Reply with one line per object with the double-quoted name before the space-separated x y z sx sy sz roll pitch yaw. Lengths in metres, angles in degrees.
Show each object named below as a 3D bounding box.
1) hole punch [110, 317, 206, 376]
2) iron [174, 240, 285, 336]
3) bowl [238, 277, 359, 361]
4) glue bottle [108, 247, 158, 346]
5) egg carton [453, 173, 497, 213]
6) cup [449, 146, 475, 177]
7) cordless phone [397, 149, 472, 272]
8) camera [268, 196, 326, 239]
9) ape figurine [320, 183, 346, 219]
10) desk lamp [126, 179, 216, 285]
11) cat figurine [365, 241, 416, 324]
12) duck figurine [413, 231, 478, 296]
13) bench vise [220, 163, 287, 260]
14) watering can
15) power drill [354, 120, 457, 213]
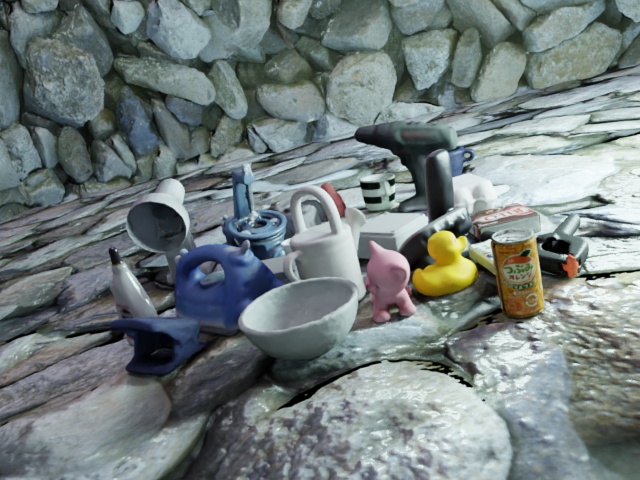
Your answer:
"hole punch" -0.243 0.141 0.859 0.108 0.091 0.101 -4 20 33
"iron" -0.180 0.067 0.959 0.257 0.141 0.119 -1 21 38
"bowl" -0.021 0.116 0.779 0.167 0.075 0.167 -13 16 4
"glue bottle" -0.310 0.092 0.933 0.077 0.173 0.037 -2 21 37
"egg carton" 0.298 -0.090 1.192 0.107 0.069 0.150 -17 16 -6
"cup" 0.330 -0.179 1.415 0.117 0.095 0.092 -3 20 35
"cordless phone" 0.179 -0.047 0.949 0.148 0.185 0.093 -28 21 -38
"camera" -0.044 -0.054 1.317 0.142 0.101 0.137 3 24 46
"ape figurine" 0.025 -0.098 1.418 0.078 0.092 0.076 -24 19 -29
"desk lamp" -0.310 -0.016 1.219 0.118 0.214 0.203 -13 16 6
"cat figurine" 0.095 0.050 0.820 0.067 0.118 0.128 -14 16 3
"duck figurine" 0.184 0.030 0.864 0.105 0.086 0.077 -20 17 -18
"bench vise" -0.162 -0.047 1.182 0.206 0.220 0.122 -2 20 36
"watering can" 0.007 0.003 0.915 0.100 0.194 0.173 -7 18 26
"power drill" 0.203 -0.173 1.302 0.229 0.208 0.076 -7 18 24
